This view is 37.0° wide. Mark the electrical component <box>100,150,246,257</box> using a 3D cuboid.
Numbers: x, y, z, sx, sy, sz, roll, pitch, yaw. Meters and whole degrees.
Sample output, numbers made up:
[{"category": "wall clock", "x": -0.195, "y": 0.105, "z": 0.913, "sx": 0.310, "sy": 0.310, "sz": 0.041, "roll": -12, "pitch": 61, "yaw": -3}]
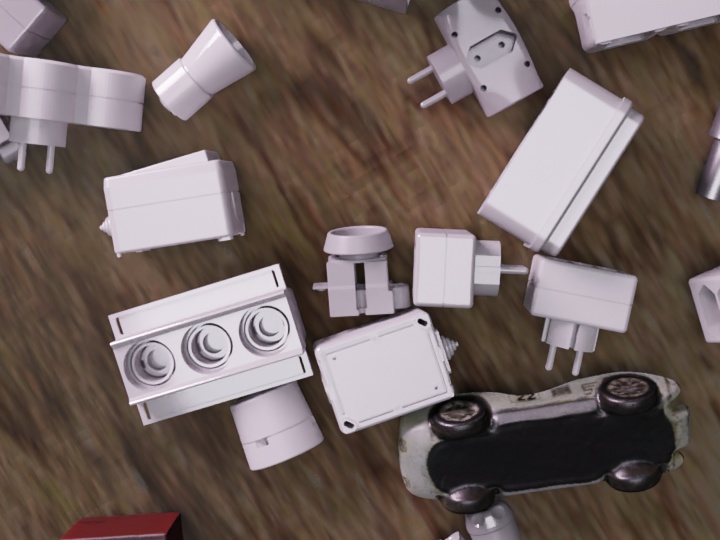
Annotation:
[{"category": "electrical component", "x": -0.133, "y": -0.046, "z": 0.738, "sx": 0.096, "sy": 0.061, "sz": 0.061, "roll": -9, "pitch": 94, "yaw": 3}]

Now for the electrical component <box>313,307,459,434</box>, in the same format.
[{"category": "electrical component", "x": 0.021, "y": 0.065, "z": 0.744, "sx": 0.096, "sy": 0.061, "sz": 0.061, "roll": -19, "pitch": 94, "yaw": -4}]

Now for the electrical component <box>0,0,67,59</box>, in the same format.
[{"category": "electrical component", "x": -0.231, "y": -0.196, "z": 0.737, "sx": 0.066, "sy": 0.047, "sz": 0.076, "roll": 42, "pitch": 95, "yaw": -1}]

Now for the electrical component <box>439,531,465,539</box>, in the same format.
[{"category": "electrical component", "x": 0.056, "y": 0.231, "z": 0.755, "sx": 0.078, "sy": 0.058, "sz": 0.057, "roll": -38, "pitch": 89, "yaw": 5}]

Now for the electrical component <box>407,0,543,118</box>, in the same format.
[{"category": "electrical component", "x": 0.072, "y": -0.139, "z": 0.731, "sx": 0.079, "sy": 0.043, "sz": 0.077, "roll": -29, "pitch": 93, "yaw": 5}]

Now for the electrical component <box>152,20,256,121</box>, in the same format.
[{"category": "electrical component", "x": -0.110, "y": -0.135, "z": 0.741, "sx": 0.065, "sy": 0.044, "sz": 0.044, "roll": -39, "pitch": 92, "yaw": 10}]

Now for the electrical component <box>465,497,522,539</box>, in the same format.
[{"category": "electrical component", "x": 0.099, "y": 0.194, "z": 0.761, "sx": 0.035, "sy": 0.035, "sz": 0.061, "roll": -22, "pitch": 95, "yaw": 4}]

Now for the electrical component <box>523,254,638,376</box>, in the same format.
[{"category": "electrical component", "x": 0.147, "y": 0.034, "z": 0.740, "sx": 0.066, "sy": 0.047, "sz": 0.076, "roll": 11, "pitch": 95, "yaw": 1}]

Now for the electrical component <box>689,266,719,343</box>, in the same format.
[{"category": "electrical component", "x": 0.278, "y": 0.015, "z": 0.728, "sx": 0.077, "sy": 0.066, "sz": 0.047, "roll": -20, "pitch": 94, "yaw": -25}]

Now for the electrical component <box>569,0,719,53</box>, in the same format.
[{"category": "electrical component", "x": 0.216, "y": -0.206, "z": 0.711, "sx": 0.150, "sy": 0.061, "sz": 0.089, "roll": -13, "pitch": 94, "yaw": 3}]

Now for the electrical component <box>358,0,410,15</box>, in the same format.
[{"category": "electrical component", "x": -0.050, "y": -0.230, "z": 0.698, "sx": 0.186, "sy": 0.105, "sz": 0.060, "roll": 17, "pitch": 95, "yaw": 1}]

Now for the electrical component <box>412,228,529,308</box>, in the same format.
[{"category": "electrical component", "x": 0.074, "y": -0.002, "z": 0.722, "sx": 0.076, "sy": 0.083, "sz": 0.047, "roll": 3, "pitch": 95, "yaw": 2}]

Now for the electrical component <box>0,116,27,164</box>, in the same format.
[{"category": "electrical component", "x": -0.274, "y": -0.096, "z": 0.749, "sx": 0.055, "sy": 0.048, "sz": 0.066, "roll": -30, "pitch": 93, "yaw": -3}]

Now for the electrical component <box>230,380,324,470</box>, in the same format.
[{"category": "electrical component", "x": -0.059, "y": 0.107, "z": 0.751, "sx": 0.055, "sy": 0.055, "sz": 0.047, "roll": -22, "pitch": 90, "yaw": 4}]

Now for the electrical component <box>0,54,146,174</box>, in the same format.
[{"category": "electrical component", "x": -0.214, "y": -0.102, "z": 0.718, "sx": 0.138, "sy": 0.052, "sz": 0.073, "roll": 3, "pitch": 96, "yaw": -31}]

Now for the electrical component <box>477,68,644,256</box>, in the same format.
[{"category": "electrical component", "x": 0.132, "y": -0.069, "z": 0.717, "sx": 0.057, "sy": 0.078, "sz": 0.113, "roll": 32, "pitch": 95, "yaw": 3}]

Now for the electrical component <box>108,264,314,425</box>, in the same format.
[{"category": "electrical component", "x": -0.101, "y": 0.050, "z": 0.743, "sx": 0.121, "sy": 0.063, "sz": 0.078, "roll": -17, "pitch": 94, "yaw": 4}]

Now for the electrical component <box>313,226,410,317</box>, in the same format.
[{"category": "electrical component", "x": 0.000, "y": 0.000, "z": 0.745, "sx": 0.066, "sy": 0.048, "sz": 0.055, "roll": -3, "pitch": 102, "yaw": 2}]
